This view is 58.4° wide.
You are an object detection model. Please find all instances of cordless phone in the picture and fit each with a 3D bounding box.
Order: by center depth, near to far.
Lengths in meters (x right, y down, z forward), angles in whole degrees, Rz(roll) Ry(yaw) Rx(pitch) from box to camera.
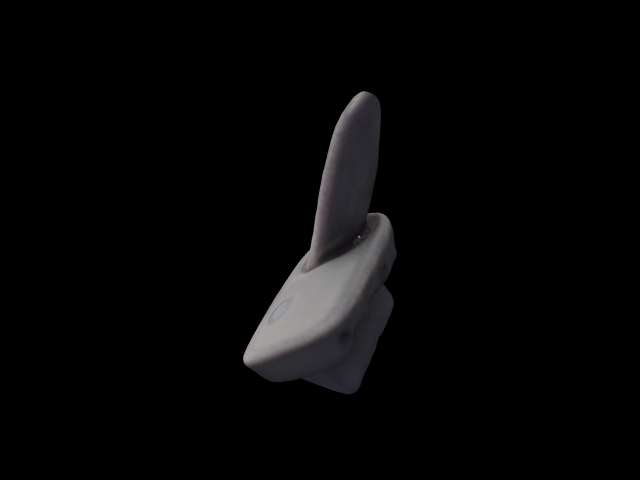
[{"bbox_3d":[0.004,0.001,0.400,0.094,0.185,0.148,11,39,14],"label":"cordless phone"}]
